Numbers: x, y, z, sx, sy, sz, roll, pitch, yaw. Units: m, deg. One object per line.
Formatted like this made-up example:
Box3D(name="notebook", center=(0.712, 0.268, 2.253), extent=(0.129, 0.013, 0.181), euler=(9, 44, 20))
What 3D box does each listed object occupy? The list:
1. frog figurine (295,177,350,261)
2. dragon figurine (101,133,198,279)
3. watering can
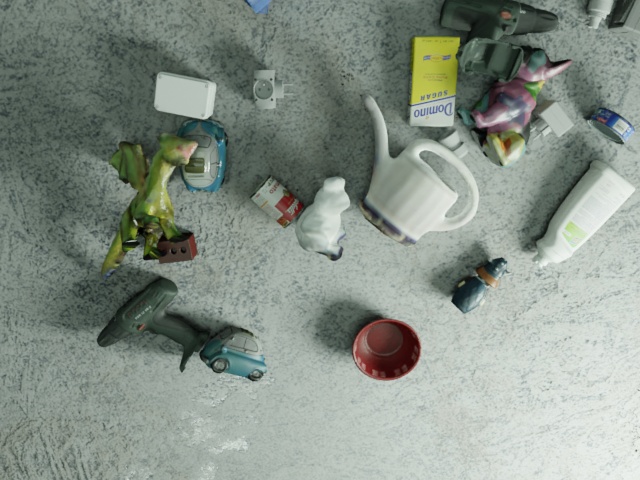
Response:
Box3D(name="frog figurine", center=(0.003, -0.054, 1.080), extent=(0.123, 0.156, 0.140), euler=(12, 40, 26))
Box3D(name="dragon figurine", center=(-0.387, -0.088, 1.083), extent=(0.405, 0.246, 0.122), euler=(-27, -18, 34))
Box3D(name="watering can", center=(0.166, -0.126, 1.078), extent=(0.346, 0.222, 0.105), euler=(38, 14, -10))
